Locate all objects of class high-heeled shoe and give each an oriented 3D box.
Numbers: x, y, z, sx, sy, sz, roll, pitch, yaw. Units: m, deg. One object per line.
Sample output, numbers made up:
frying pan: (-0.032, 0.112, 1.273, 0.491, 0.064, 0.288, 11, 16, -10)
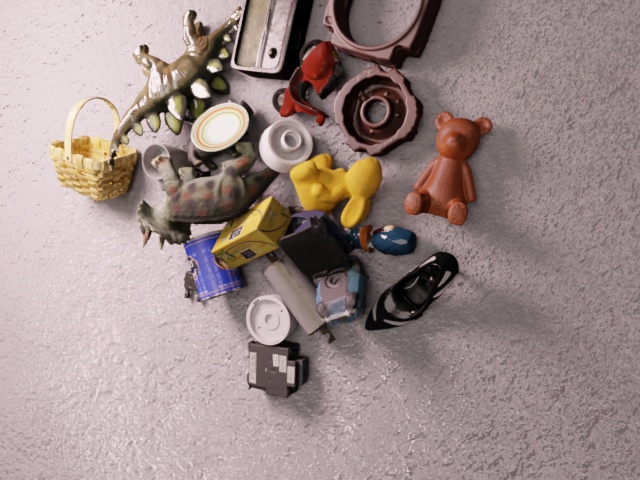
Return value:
high-heeled shoe: (0.165, 0.111, 1.026, 0.248, 0.145, 0.086, -44, 75, 18)

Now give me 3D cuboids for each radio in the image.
radio: (-0.097, -0.461, 1.144, 0.131, 0.073, 0.229, 17, 101, 22)

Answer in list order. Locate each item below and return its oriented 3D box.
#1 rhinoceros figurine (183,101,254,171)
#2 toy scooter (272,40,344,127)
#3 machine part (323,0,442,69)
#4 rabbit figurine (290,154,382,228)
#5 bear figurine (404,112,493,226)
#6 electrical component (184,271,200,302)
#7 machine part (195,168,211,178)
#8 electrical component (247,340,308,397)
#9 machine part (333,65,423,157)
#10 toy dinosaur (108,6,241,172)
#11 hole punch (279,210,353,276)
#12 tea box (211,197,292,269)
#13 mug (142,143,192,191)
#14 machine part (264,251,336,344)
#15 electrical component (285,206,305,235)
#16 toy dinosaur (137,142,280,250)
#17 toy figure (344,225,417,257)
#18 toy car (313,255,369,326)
rhinoceros figurine: (-0.226, -0.238, 1.221, 0.190, 0.073, 0.112, -32, 71, 23)
toy scooter: (-0.010, -0.312, 1.109, 0.135, 0.075, 0.184, 49, 111, 25)
machine part: (0.120, -0.451, 1.044, 0.201, 0.087, 0.201, 24, 101, 21)
rabbit figurine: (0.046, -0.104, 1.079, 0.173, 0.122, 0.162, -16, 92, 23)
bear figurine: (0.241, -0.136, 0.990, 0.120, 0.132, 0.195, 18, 106, 17)
electrical component: (-0.300, 0.100, 1.296, 0.063, 0.021, 0.094, 13, 99, 23)
machine part: (-0.254, -0.113, 1.255, 0.139, 0.039, 0.084, 28, 98, 21)
electrical component: (-0.094, 0.284, 1.198, 0.134, 0.058, 0.114, 6, 97, 23)
machine part: (0.116, -0.255, 1.074, 0.180, 0.056, 0.179, 1, 93, 25)
toy dinosaur: (-0.338, -0.352, 1.223, 0.471, 0.105, 0.198, -38, 80, 11)
hole punch: (-0.002, -0.003, 1.081, 0.116, 0.092, 0.142, -18, 120, 31)
tea box: (-0.146, -0.013, 1.148, 0.170, 0.098, 0.068, -24, 124, 41)
mug: (-0.345, -0.169, 1.254, 0.081, 0.107, 0.109, -5, 96, 25)
machine part: (-0.042, 0.115, 1.148, 0.079, 0.079, 0.243, -41, 81, 21)
electrical component: (-0.051, -0.023, 1.170, 0.078, 0.045, 0.102, -37, 74, 50)
toy dinosaur: (-0.228, -0.092, 1.150, 0.405, 0.131, 0.192, -11, 75, 8)
toy figure: (0.116, 0.001, 1.090, 0.155, 0.057, 0.064, 5, 89, 28)
toy car: (0.053, 0.115, 1.095, 0.109, 0.162, 0.102, -22, 129, 18)
